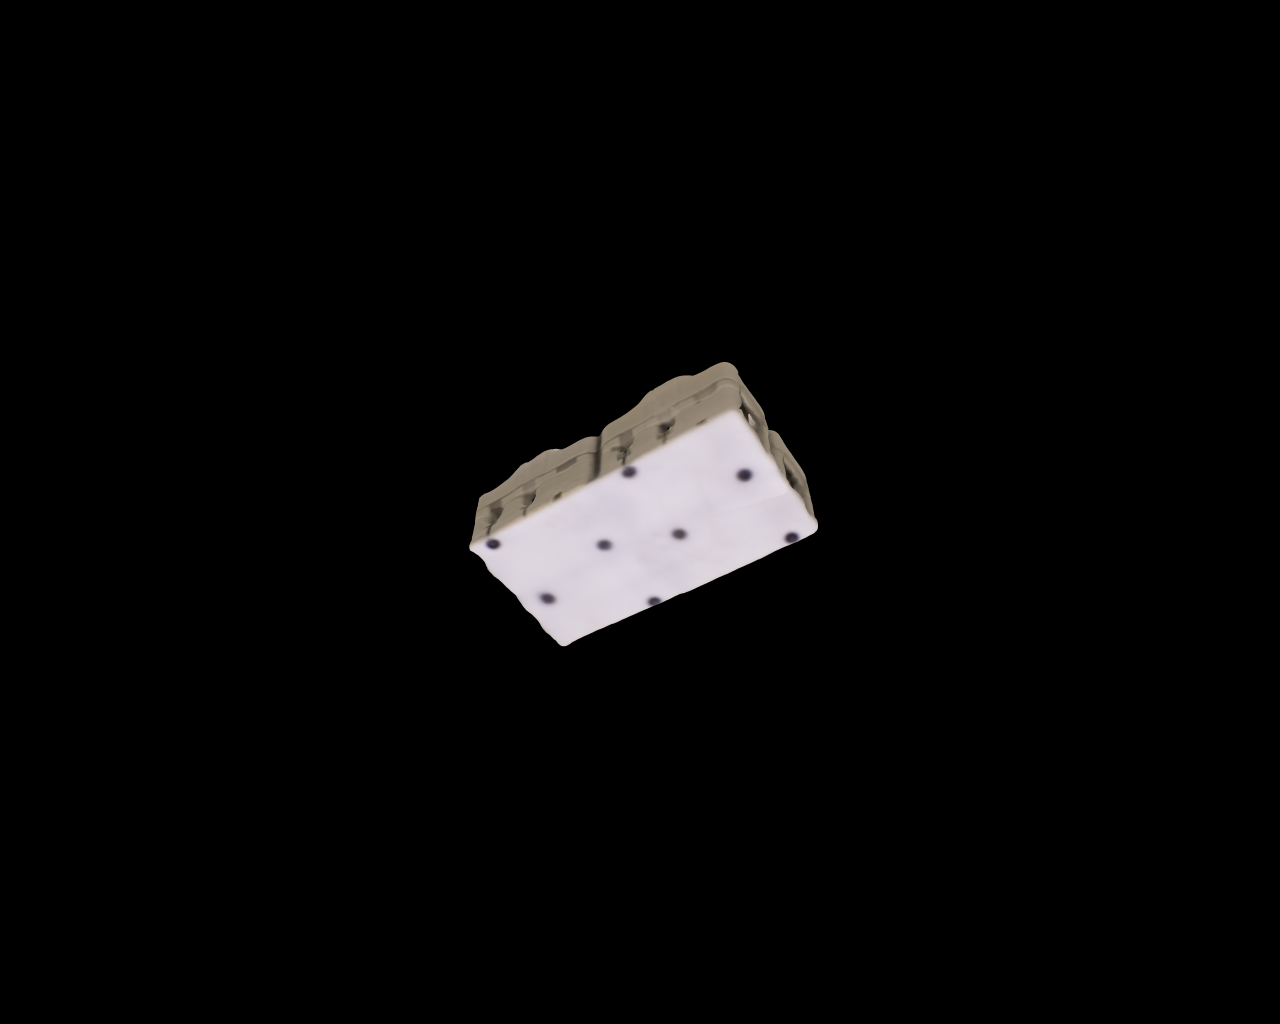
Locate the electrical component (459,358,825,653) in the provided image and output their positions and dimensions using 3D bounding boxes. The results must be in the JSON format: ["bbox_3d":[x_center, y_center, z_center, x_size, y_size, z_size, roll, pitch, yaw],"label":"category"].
[{"bbox_3d":[0.001,-0.003,0.650,0.186,0.105,0.060,-27,33,19],"label":"electrical component"}]
